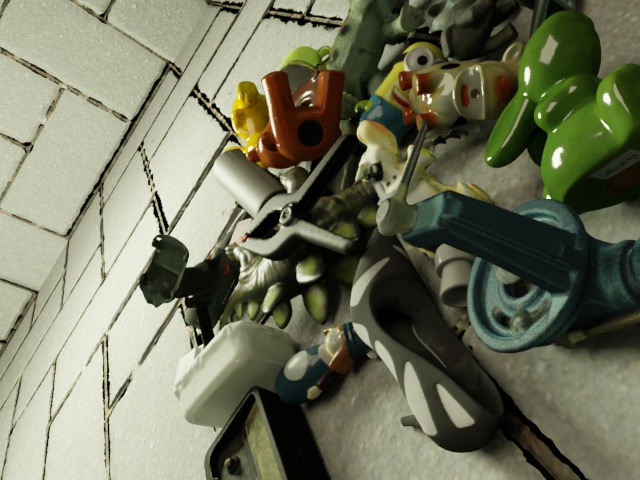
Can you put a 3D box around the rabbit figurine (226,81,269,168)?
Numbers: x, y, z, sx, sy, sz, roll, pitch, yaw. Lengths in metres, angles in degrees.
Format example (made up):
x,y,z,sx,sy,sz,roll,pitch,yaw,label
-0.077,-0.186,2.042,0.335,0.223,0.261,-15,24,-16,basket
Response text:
x,y,z,sx,sy,sz,roll,pitch,yaw,label
-0.131,-0.210,1.087,0.162,0.122,0.173,-44,51,31,rabbit figurine

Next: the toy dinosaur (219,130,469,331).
x,y,z,sx,sy,sz,roll,pitch,yaw,label
-0.002,-0.002,0.742,0.471,0.105,0.199,-48,40,20,toy dinosaur

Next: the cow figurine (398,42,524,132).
x,y,z,sx,sy,sz,roll,pitch,yaw,label
0.167,-0.166,0.609,0.127,0.085,0.195,-13,16,0,cow figurine

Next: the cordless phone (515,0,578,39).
x,y,z,sx,sy,sz,roll,pitch,yaw,label
0.223,-0.282,0.586,0.089,0.146,0.184,-27,44,59,cordless phone

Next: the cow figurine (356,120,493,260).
x,y,z,sx,sy,sz,roll,pitch,yaw,label
0.095,-0.058,0.597,0.167,0.068,0.098,40,111,18,cow figurine

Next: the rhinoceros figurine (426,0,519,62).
x,y,z,sx,sy,sz,roll,pitch,yaw,label
0.194,-0.294,0.701,0.112,0.073,0.190,-31,32,35,rhinoceros figurine

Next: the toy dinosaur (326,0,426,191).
x,y,z,sx,sy,sz,roll,pitch,yaw,label
0.066,-0.286,0.860,0.192,0.131,0.404,-135,66,-75,toy dinosaur

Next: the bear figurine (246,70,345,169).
x,y,z,sx,sy,sz,roll,pitch,yaw,label
-0.042,-0.170,0.790,0.196,0.120,0.131,-154,59,-70,bear figurine

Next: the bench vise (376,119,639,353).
x,y,z,sx,sy,sz,roll,pitch,yaw,label
0.158,0.016,0.368,0.224,0.240,0.129,-18,53,69,bench vise

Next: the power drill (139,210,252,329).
x,y,z,sx,sy,sz,roll,pitch,yaw,label
-0.198,0.040,0.907,0.086,0.207,0.232,22,92,19,power drill

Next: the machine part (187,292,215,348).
x,y,z,sx,sy,sz,roll,pitch,yaw,label
-0.172,0.151,0.823,0.084,0.039,0.139,117,138,-73,machine part

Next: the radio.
x,y,z,sx,sy,sz,roll,pitch,yaw,label
-0.056,0.290,0.600,0.131,0.073,0.230,-54,31,12,radio

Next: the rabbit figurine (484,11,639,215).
x,y,z,sx,sy,sz,roll,pitch,yaw,label
0.229,-0.114,0.474,0.159,0.121,0.170,125,141,-54,rabbit figurine

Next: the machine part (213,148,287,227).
x,y,z,sx,sy,sz,roll,pitch,yaw,label
-0.120,-0.095,0.959,0.243,0.079,0.079,43,103,39,machine part

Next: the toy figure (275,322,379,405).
x,y,z,sx,sy,sz,roll,pitch,yaw,label
0.010,0.144,0.643,0.154,0.057,0.064,-43,63,25,toy figure

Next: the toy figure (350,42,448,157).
x,y,z,sx,sy,sz,roll,pitch,yaw,label
0.106,-0.191,0.748,0.180,0.082,0.089,-54,34,16,toy figure

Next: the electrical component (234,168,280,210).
x,y,z,sx,sy,sz,roll,pitch,yaw,label
-0.120,-0.095,1.043,0.078,0.045,0.102,45,108,29,electrical component

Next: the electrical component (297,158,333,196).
x,y,z,sx,sy,sz,roll,pitch,yaw,label
-0.017,-0.106,0.893,0.075,0.047,0.119,-34,41,37,electrical component

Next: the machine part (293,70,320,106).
x,y,z,sx,sy,sz,roll,pitch,yaw,label
-0.020,-0.222,0.983,0.179,0.056,0.179,-37,39,37,machine part

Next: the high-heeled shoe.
x,y,z,sx,sy,sz,roll,pitch,yaw,label
0.099,0.074,0.519,0.145,0.086,0.249,132,134,-57,high-heeled shoe
